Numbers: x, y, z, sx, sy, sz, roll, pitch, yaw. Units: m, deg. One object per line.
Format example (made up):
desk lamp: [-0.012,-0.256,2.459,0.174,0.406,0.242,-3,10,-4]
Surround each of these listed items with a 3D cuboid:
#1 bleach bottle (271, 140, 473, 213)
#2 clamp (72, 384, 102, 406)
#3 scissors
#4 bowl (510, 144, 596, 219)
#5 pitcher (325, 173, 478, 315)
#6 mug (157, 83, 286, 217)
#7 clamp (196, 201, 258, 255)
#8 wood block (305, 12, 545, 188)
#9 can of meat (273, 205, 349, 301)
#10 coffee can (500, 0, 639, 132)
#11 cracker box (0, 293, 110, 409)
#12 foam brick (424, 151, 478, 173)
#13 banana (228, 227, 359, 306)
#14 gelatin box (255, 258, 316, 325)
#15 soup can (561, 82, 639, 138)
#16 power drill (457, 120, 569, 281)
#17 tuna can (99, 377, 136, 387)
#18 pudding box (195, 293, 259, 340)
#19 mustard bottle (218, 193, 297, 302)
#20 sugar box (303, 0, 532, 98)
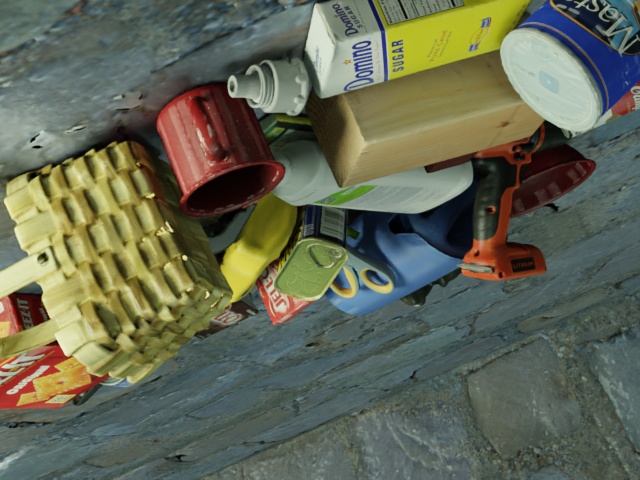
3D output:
bleach bottle: [0.040,-0.069,1.054,0.103,0.068,0.250,-30,161,38]
clamp: [-0.281,0.160,1.441,0.210,0.036,0.164,-24,155,-3]
scissors: [0.037,0.007,1.218,0.096,0.016,0.202,9,144,13]
bowl: [0.269,-0.084,1.371,0.162,0.055,0.162,-21,164,-7]
pitcher: [0.106,0.004,1.318,0.149,0.145,0.243,29,146,-17]
mug: [-0.087,-0.079,0.875,0.093,0.081,0.117,-23,164,2]
clamp: [-0.137,0.002,1.057,0.171,0.039,0.120,-20,128,-8]
wood block: [0.103,-0.126,0.963,0.205,0.090,0.091,-16,161,-20]
can of meat: [-0.008,0.001,1.143,0.057,0.084,0.102,17,139,-14]
coffee can: [0.234,-0.173,0.884,0.140,0.103,0.103,-43,168,-14]
cracker box: [-0.330,0.135,1.233,0.164,0.072,0.213,-32,159,22]
foam brick: [0.120,-0.114,1.044,0.052,0.078,0.051,-17,161,-24]
banana: [-0.054,0.017,1.259,0.198,0.069,0.037,-26,-158,15]
gelatin box: [-0.046,0.050,1.318,0.030,0.089,0.073,-10,159,-43]
soup can: [0.303,-0.160,1.156,0.102,0.068,0.068,-24,164,7]
power drill: [0.217,-0.054,1.194,0.184,0.188,0.057,-7,-171,-39]
tuna can: [-0.255,0.142,1.342,0.086,0.086,0.033,-29,161,19]
pudding box: [-0.141,0.090,1.411,0.090,0.039,0.113,-25,163,8]
mustard bottle: [-0.083,0.016,1.174,0.058,0.096,0.192,26,150,-8]
sugar box: [0.078,-0.172,0.865,0.176,0.048,0.093,-20,163,-13]
